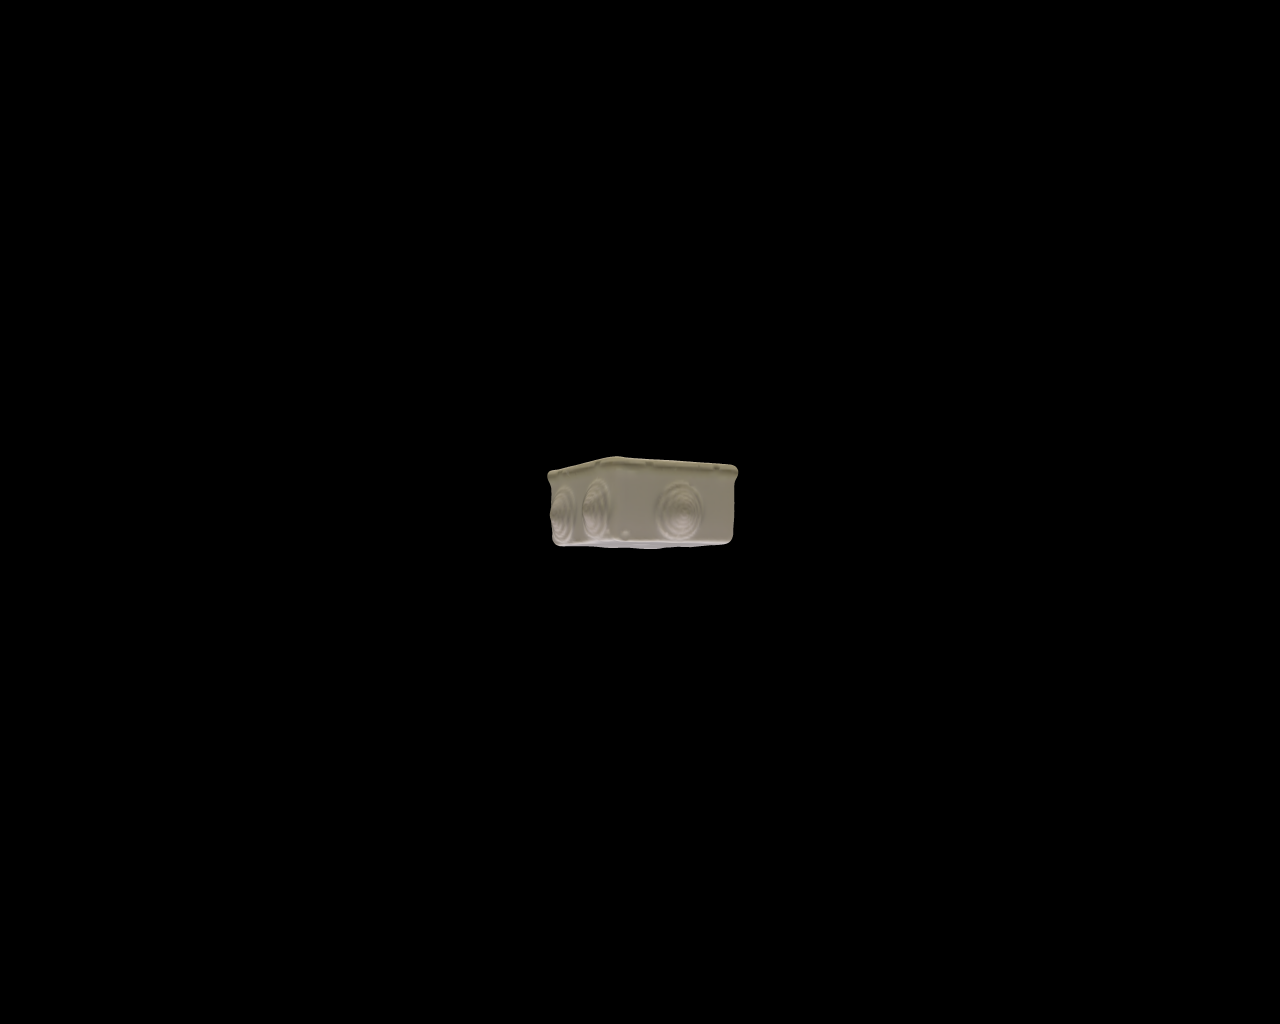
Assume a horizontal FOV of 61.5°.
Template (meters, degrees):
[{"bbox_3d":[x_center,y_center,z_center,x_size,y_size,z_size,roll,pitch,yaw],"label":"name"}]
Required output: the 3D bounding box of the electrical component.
[{"bbox_3d":[0.001,-0.003,0.650,0.100,0.048,0.099,3,-5,-32],"label":"electrical component"}]
